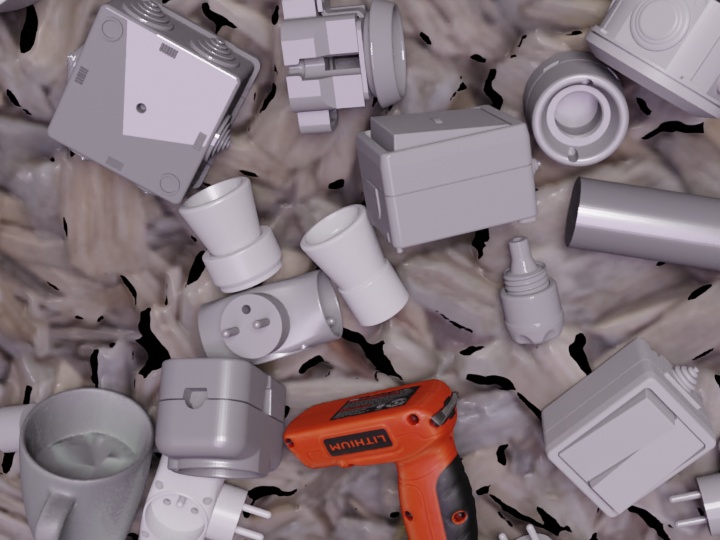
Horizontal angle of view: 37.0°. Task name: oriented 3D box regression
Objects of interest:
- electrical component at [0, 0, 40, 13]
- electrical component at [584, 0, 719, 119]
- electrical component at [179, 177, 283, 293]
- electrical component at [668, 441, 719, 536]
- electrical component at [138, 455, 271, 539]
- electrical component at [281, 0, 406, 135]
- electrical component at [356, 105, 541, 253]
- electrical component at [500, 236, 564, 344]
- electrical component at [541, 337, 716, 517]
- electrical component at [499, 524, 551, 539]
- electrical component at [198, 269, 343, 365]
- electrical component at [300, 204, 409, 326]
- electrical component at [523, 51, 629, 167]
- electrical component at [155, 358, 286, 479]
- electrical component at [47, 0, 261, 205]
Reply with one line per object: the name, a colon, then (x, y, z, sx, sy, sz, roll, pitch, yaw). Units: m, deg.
electrical component: (-0.211, -0.186, 0.567, 0.108, 0.060, 0.108, 2, 112, 6)
electrical component: (0.159, -0.115, 0.546, 0.080, 0.080, 0.051, 29, 107, -6)
electrical component: (-0.074, -0.021, 0.628, 0.045, 0.045, 0.055, -18, 109, 13)
electrical component: (0.232, 0.141, 0.661, 0.079, 0.043, 0.077, -14, 110, 12)
electrical component: (-0.098, 0.156, 0.703, 0.079, 0.044, 0.077, 18, 113, -1)
electrical component: (-0.007, -0.114, 0.576, 0.057, 0.058, 0.078, -3, 112, 11)
electrical component: (0.052, -0.056, 0.581, 0.096, 0.061, 0.061, -14, 111, -10)
electrical component: (0.098, 0.011, 0.628, 0.035, 0.035, 0.061, -11, 108, 11)
electrical component: (0.163, 0.092, 0.639, 0.096, 0.061, 0.062, -42, 102, 19)
electrical component: (0.115, 0.199, 0.697, 0.077, 0.044, 0.079, -22, 109, 14)
electrical component: (-0.057, 0.032, 0.630, 0.077, 0.079, 0.044, -16, 89, 13)
electrical component: (0.000, 0.000, 0.631, 0.044, 0.044, 0.065, -26, 112, 15)
electrical component: (0.117, -0.086, 0.579, 0.055, 0.047, 0.055, 2, 112, 5)
electrical component: (-0.081, 0.091, 0.638, 0.054, 0.095, 0.059, -2, 72, 13)
electrical component: (-0.116, -0.095, 0.600, 0.100, 0.048, 0.099, 28, 112, -6)
